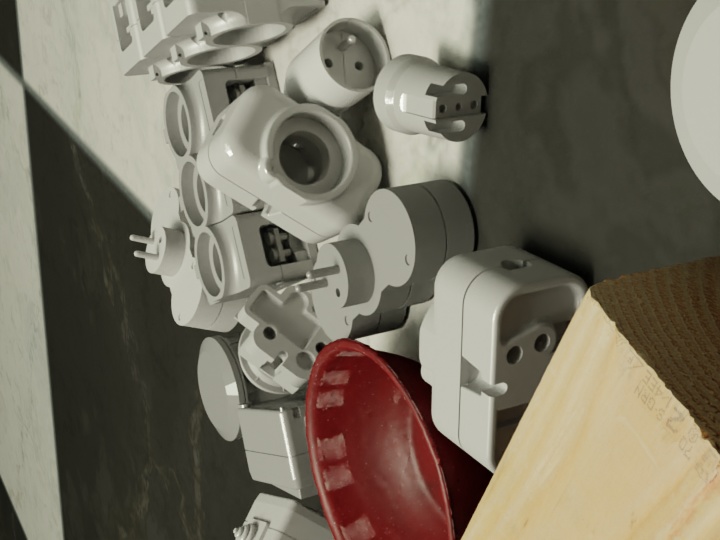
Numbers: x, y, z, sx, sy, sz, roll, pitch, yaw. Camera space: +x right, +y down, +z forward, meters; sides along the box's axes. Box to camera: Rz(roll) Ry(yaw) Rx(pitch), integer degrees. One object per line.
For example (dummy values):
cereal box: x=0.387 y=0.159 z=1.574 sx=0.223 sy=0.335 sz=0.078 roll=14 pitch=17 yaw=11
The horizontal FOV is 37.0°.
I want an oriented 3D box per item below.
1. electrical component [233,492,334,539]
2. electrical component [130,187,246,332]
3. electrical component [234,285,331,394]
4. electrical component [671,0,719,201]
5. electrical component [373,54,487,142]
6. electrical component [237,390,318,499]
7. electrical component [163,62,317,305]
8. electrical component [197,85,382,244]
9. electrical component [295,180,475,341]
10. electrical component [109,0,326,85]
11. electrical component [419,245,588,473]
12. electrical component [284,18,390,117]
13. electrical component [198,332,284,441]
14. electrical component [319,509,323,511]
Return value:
electrical component: x=-0.039 y=0.185 z=0.715 sx=0.062 sy=0.096 sz=0.061 roll=-13 pitch=48 yaw=62
electrical component: x=-0.142 y=-0.012 z=0.832 sx=0.052 sy=0.074 sz=0.138 roll=-57 pitch=39 yaw=29
electrical component: x=-0.049 y=0.050 z=0.719 sx=0.078 sy=0.058 sz=0.057 roll=37 pitch=150 yaw=-4
electrical component: x=0.141 y=-0.057 z=0.334 sx=0.080 sy=0.051 sz=0.080 roll=32 pitch=127 yaw=55
electrical component: x=0.036 y=-0.085 z=0.537 sx=0.046 sy=0.040 sz=0.040 roll=26 pitch=123 yaw=49
electrical component: x=-0.033 y=0.114 z=0.715 sx=0.096 sy=0.062 sz=0.061 roll=-11 pitch=90 yaw=62
electrical component: x=-0.088 y=-0.058 z=0.755 sx=0.089 sy=0.062 sz=0.150 roll=-21 pitch=81 yaw=62
electrical component: x=-0.039 y=-0.061 z=0.624 sx=0.059 sy=0.095 sz=0.053 roll=-19 pitch=43 yaw=63
electrical component: x=0.000 y=0.000 z=0.597 sx=0.138 sy=0.074 sz=0.052 roll=-47 pitch=59 yaw=57
electrical component: x=-0.096 y=-0.169 z=0.697 sx=0.150 sy=0.089 sz=0.061 roll=-10 pitch=91 yaw=62
electrical component: x=0.067 y=0.040 z=0.508 sx=0.059 sy=0.054 sz=0.095 roll=32 pitch=127 yaw=55
electrical component: x=-0.020 y=-0.111 z=0.626 sx=0.081 sy=0.043 sz=0.043 roll=-23 pitch=79 yaw=62
electrical component: x=-0.089 y=0.086 z=0.823 sx=0.080 sy=0.051 sz=0.080 roll=32 pitch=127 yaw=54
electrical component: x=-0.039 y=0.197 z=0.774 sx=0.040 sy=0.046 sz=0.040 roll=32 pitch=127 yaw=54
